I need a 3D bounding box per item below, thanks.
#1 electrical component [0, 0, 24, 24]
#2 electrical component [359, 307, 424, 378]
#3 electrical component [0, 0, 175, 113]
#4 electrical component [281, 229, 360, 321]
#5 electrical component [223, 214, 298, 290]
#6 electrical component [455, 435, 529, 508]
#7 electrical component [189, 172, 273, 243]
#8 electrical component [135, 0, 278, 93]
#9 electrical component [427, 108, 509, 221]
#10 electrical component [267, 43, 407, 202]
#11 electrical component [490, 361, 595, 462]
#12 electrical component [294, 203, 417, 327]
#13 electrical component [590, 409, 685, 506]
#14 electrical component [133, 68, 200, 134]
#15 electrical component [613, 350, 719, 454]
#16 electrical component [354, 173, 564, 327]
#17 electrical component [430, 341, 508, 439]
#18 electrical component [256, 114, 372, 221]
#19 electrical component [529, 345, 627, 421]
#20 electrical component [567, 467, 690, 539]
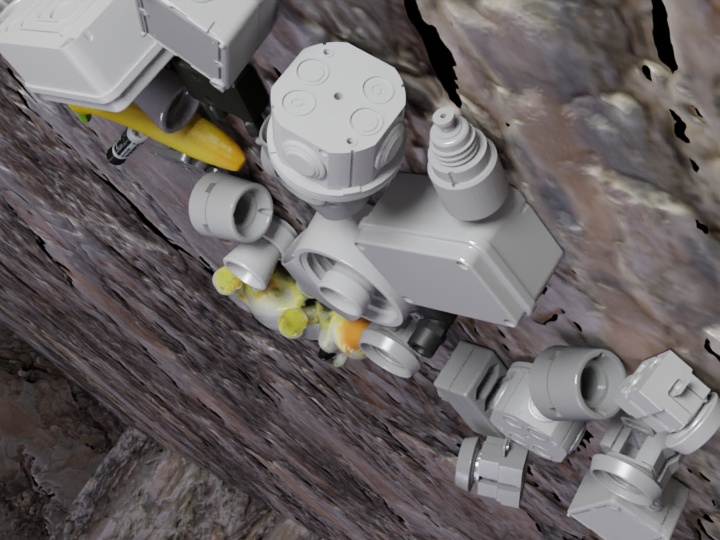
[{"bbox_3d":[-0.235,-0.174,0.796,0.055,0.055,0.047,19,152,40],"label":"electrical component"},{"bbox_3d":[0.035,0.052,0.898,0.058,0.057,0.078,38,162,-11],"label":"electrical component"},{"bbox_3d":[-0.182,-0.154,0.717,0.113,0.078,0.057,16,152,44],"label":"electrical component"},{"bbox_3d":[-0.030,0.004,0.912,0.077,0.043,0.079,41,161,-17],"label":"electrical component"},{"bbox_3d":[-0.085,-0.017,0.932,0.045,0.055,0.045,30,162,11],"label":"electrical component"},{"bbox_3d":[0.113,0.169,0.917,0.055,0.048,0.066,10,125,15],"label":"electrical component"},{"bbox_3d":[-0.105,-0.050,0.886,0.047,0.055,0.055,15,154,37],"label":"electrical component"},{"bbox_3d":[-0.083,-0.148,0.598,0.062,0.061,0.096,35,170,-2],"label":"electrical component"},{"bbox_3d":[0.057,-0.061,0.601,0.040,0.040,0.078,22,158,33],"label":"electrical component"},{"bbox_3d":[-0.013,-0.083,0.604,0.080,0.080,0.051,30,156,12],"label":"electrical component"},{"bbox_3d":[0.148,0.114,0.871,0.080,0.051,0.080,30,162,11],"label":"electrical component"},{"bbox_3d":[0.000,0.000,0.821,0.108,0.060,0.108,30,162,11],"label":"electrical component"},{"bbox_3d":[0.212,0.142,0.821,0.058,0.057,0.078,21,157,36],"label":"electrical component"},{"bbox_3d":[-0.153,-0.134,0.779,0.065,0.044,0.044,34,163,15],"label":"electrical component"},{"bbox_3d":[0.208,0.088,0.713,0.055,0.048,0.066,41,162,3],"label":"electrical component"},{"bbox_3d":[0.061,-0.013,0.687,0.113,0.057,0.078,12,152,49],"label":"electrical component"},{"bbox_3d":[0.093,0.102,0.939,0.076,0.047,0.083,16,155,45],"label":"electrical component"},{"bbox_3d":[-0.040,-0.076,0.724,0.079,0.044,0.077,16,154,45],"label":"electrical component"},{"bbox_3d":[0.157,0.081,0.768,0.055,0.055,0.047,42,157,-22],"label":"electrical component"},{"bbox_3d":[0.234,0.195,0.922,0.062,0.061,0.096,35,154,-4],"label":"electrical component"}]
